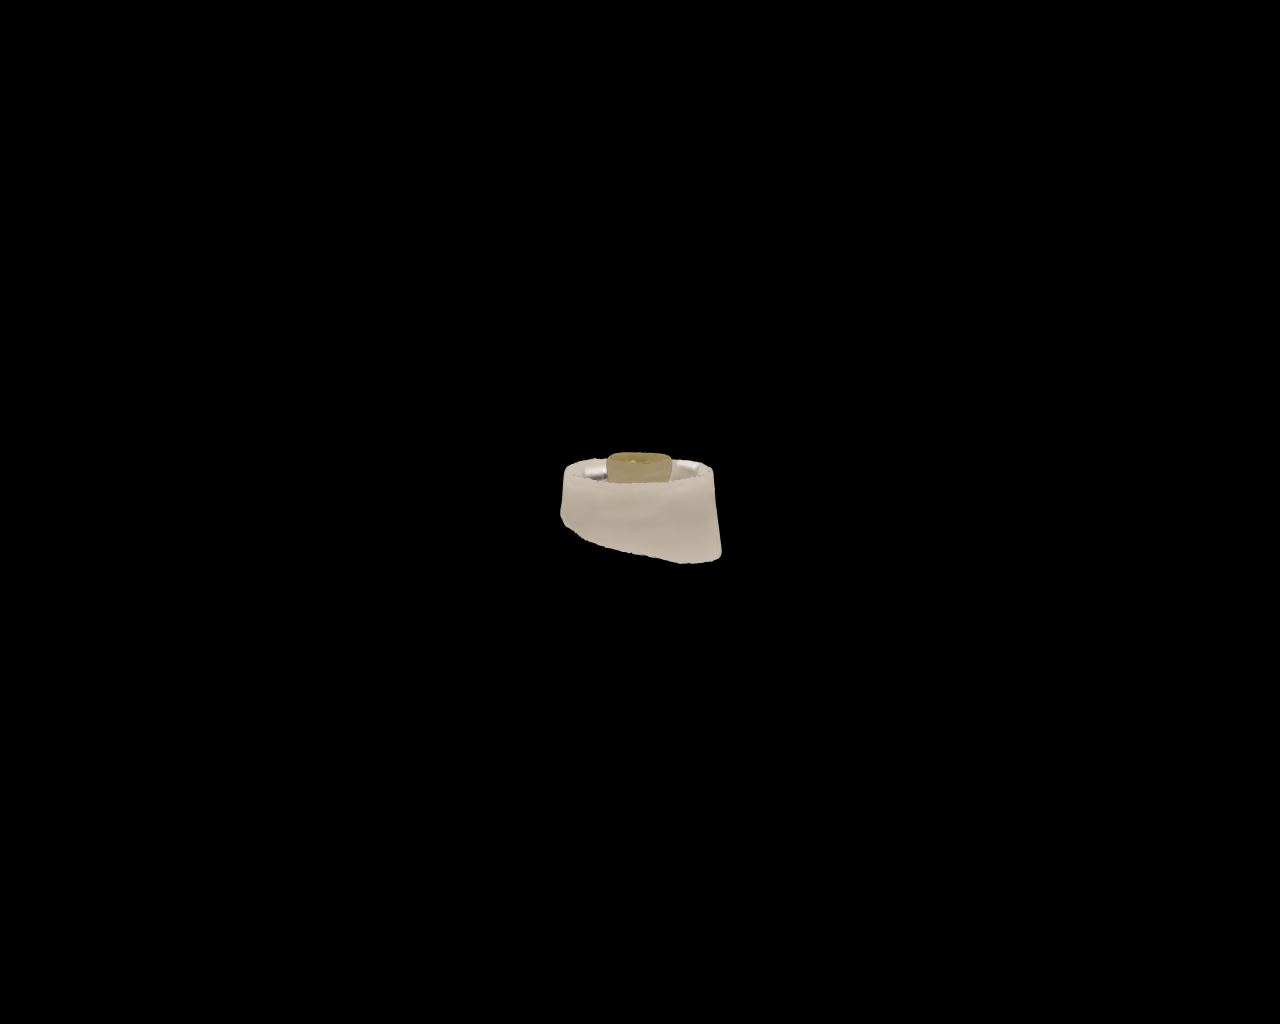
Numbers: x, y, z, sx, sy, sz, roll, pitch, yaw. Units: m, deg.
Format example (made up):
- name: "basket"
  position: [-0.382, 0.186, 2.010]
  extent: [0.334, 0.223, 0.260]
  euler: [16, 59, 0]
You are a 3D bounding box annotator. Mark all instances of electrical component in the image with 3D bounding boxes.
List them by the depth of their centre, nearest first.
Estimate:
- name: "electrical component"
  position: [0.001, -0.003, 0.650]
  extent: [0.099, 0.064, 0.099]
  euler: [0, 12, 0]
